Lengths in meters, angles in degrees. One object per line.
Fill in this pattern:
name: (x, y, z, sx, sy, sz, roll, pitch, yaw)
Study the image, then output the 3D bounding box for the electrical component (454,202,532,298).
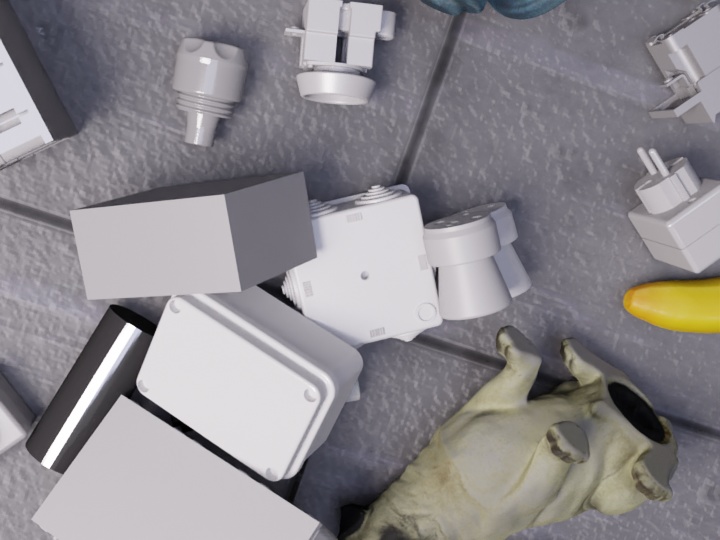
electrical component: (0.080, -0.010, 0.681, 0.045, 0.045, 0.055, -18, 101, -5)

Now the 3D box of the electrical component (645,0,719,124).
electrical component: (0.219, -0.132, 0.683, 0.081, 0.042, 0.063, -35, 99, -2)

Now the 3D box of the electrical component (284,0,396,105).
electrical component: (-0.013, -0.130, 0.649, 0.066, 0.048, 0.055, 5, 91, -9)

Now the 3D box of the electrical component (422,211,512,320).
electrical component: (0.063, -0.003, 0.638, 0.045, 0.045, 0.055, -14, 101, -6)

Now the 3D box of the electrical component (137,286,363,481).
electrical component: (-0.066, 0.061, 0.636, 0.113, 0.057, 0.078, 32, 115, 13)

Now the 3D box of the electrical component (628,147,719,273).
electrical component: (0.200, -0.046, 0.682, 0.047, 0.065, 0.076, -35, 101, -1)

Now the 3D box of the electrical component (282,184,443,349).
electrical component: (0.000, 0.000, 0.669, 0.100, 0.048, 0.099, -13, 101, -6)

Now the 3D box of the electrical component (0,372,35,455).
electrical component: (-0.238, 0.099, 0.636, 0.066, 0.076, 0.047, -35, 102, -2)

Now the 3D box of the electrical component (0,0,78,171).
electrical component: (-0.231, -0.144, 0.584, 0.060, 0.105, 0.186, -26, 101, -3)

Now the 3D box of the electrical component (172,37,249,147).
electrical component: (-0.091, -0.105, 0.642, 0.043, 0.043, 0.062, 10, 99, -9)

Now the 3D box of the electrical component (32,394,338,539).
electrical component: (-0.100, 0.154, 0.631, 0.150, 0.061, 0.089, 27, 73, 23)
